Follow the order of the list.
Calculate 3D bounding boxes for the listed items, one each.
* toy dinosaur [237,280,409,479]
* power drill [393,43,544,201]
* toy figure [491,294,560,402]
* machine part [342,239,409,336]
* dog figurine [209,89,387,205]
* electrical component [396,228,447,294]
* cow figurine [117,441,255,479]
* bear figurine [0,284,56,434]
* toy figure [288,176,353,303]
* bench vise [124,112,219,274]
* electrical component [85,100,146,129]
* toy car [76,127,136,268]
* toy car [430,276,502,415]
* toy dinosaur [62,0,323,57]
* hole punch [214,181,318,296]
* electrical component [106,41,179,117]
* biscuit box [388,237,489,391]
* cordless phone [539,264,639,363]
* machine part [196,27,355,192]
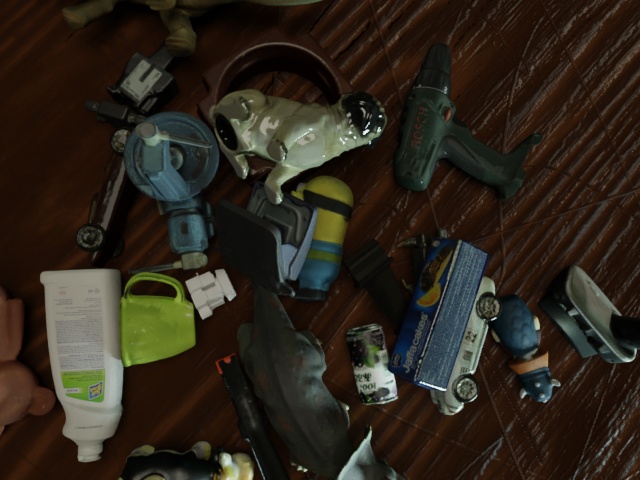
[{"bbox_3d":[-0.026,0.191,0.681,0.131,0.192,0.404,-31,86,-11],"label":"toy dinosaur"},{"bbox_3d":[0.222,-0.165,0.810,0.207,0.086,0.232,24,82,-5],"label":"power drill"},{"bbox_3d":[0.297,0.156,0.780,0.058,0.064,0.154,-20,87,-43],"label":"toy figure"},{"bbox_3d":[0.092,0.071,0.769,0.084,0.039,0.138,-34,96,-35],"label":"machine part"},{"bbox_3d":[-0.027,-0.158,0.706,0.190,0.121,0.172,-35,76,-30],"label":"dog figurine"},{"bbox_3d":[0.158,0.035,0.795,0.078,0.045,0.102,-4,84,-34],"label":"electrical component"},{"bbox_3d":[-0.170,0.303,0.699,0.167,0.098,0.068,-1,75,-5],"label":"cow figurine"},{"bbox_3d":[-0.434,0.152,0.686,0.120,0.132,0.196,-22,78,-3],"label":"bear figurine"},{"bbox_3d":[-0.001,-0.002,0.767,0.089,0.082,0.180,4,80,-1],"label":"toy figure"},{"bbox_3d":[-0.188,-0.073,0.680,0.129,0.240,0.223,2,80,-4],"label":"bench vise"},{"bbox_3d":[-0.287,-0.175,0.775,0.094,0.063,0.021,16,81,6],"label":"electrical component"},{"bbox_3d":[-0.287,-0.061,0.747,0.053,0.089,0.202,17,82,-2],"label":"toy car"},{"bbox_3d":[0.203,0.147,0.765,0.056,0.073,0.201,21,80,-6],"label":"toy car"},{"bbox_3d":[-0.203,-0.370,0.767,0.472,0.105,0.198,12,60,-4],"label":"toy dinosaur"},{"bbox_3d":[-0.070,-0.007,0.715,0.142,0.115,0.092,25,43,24],"label":"hole punch"},{"bbox_3d":[-0.250,-0.241,0.796,0.075,0.048,0.119,33,80,0],"label":"electrical component"},{"bbox_3d":[0.162,0.099,0.735,0.062,0.059,0.202,24,82,-28],"label":"biscuit box"},{"bbox_3d":[0.400,0.103,0.733,0.089,0.184,0.146,-38,87,-4],"label":"cordless phone"},{"bbox_3d":[-0.059,-0.186,0.786,0.201,0.087,0.201,-37,88,-8],"label":"machine part"}]
